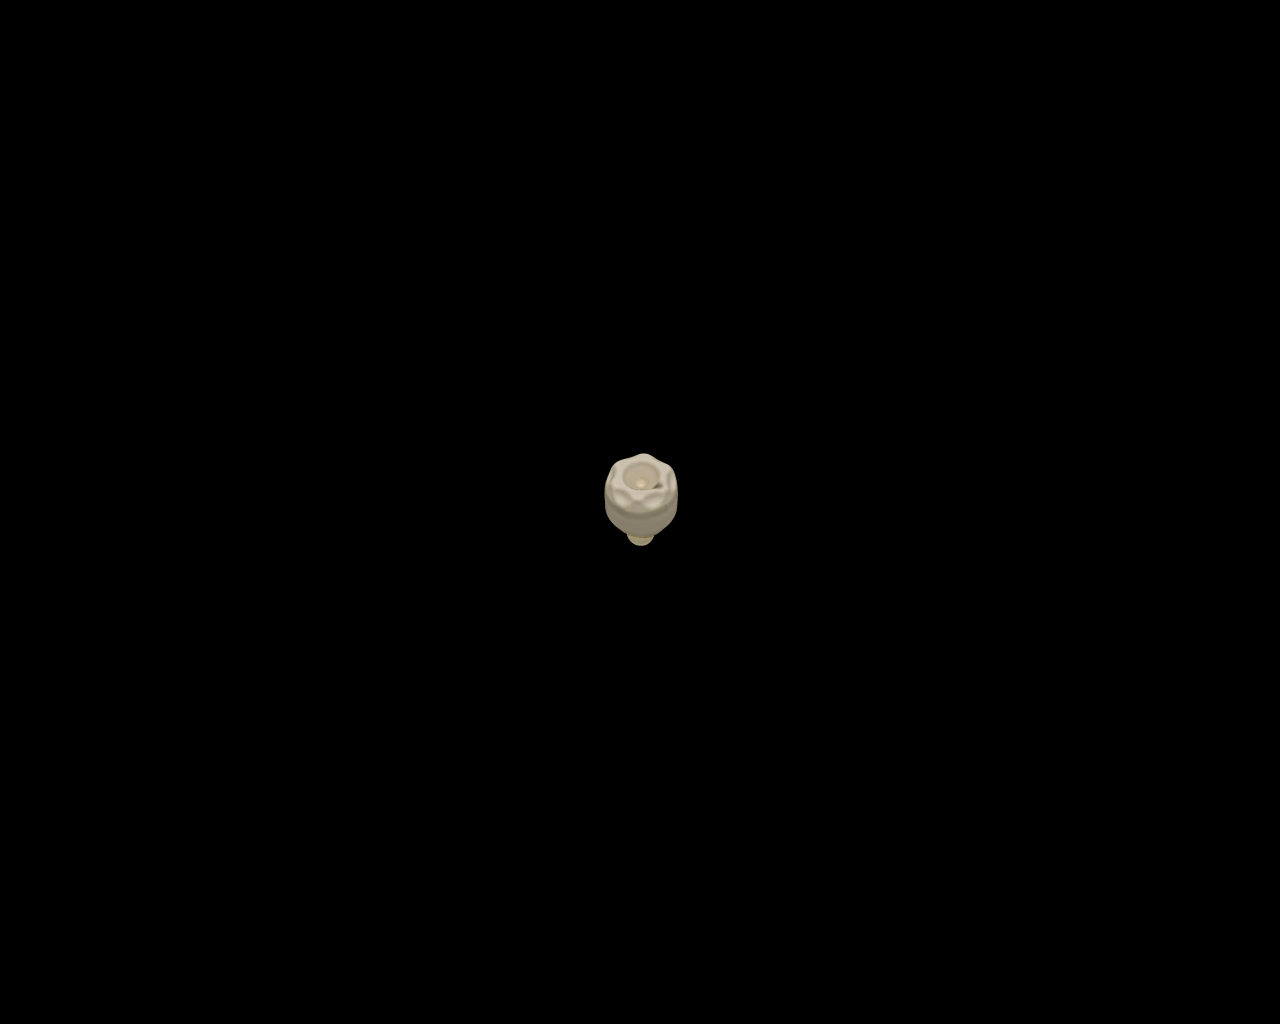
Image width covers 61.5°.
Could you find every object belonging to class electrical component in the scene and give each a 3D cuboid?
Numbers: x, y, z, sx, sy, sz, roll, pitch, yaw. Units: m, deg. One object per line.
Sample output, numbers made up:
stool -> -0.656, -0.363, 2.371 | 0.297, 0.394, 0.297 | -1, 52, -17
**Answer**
electrical component -> 0.001, -0.003, 0.650 | 0.043, 0.043, 0.062 | 0, -39, 0
